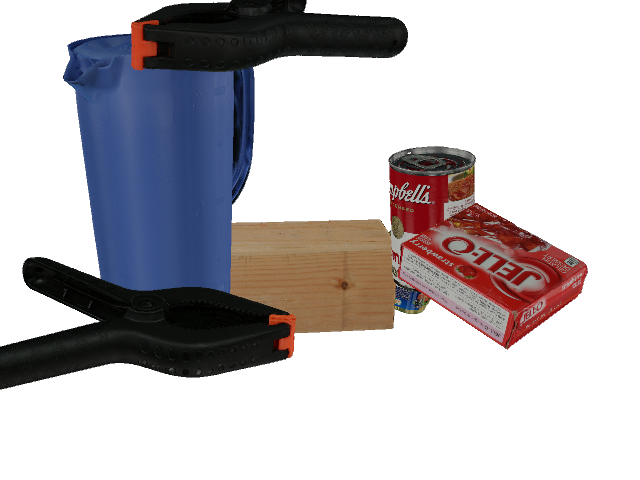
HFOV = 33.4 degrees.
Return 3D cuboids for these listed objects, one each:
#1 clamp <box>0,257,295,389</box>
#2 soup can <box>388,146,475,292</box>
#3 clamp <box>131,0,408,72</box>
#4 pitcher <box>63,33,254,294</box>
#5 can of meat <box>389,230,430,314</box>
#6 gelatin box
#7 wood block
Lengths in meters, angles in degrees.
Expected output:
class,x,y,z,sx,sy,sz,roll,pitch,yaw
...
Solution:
class,x,y,z,sx,sy,sz,roll,pitch,yaw
clamp,-0.124,0.054,0.728,0.210,0.036,0.164,1,24,-8
soup can,0.089,-0.017,0.849,0.068,0.102,0.068,-2,21,1
clamp,-0.045,-0.135,0.670,0.171,0.039,0.120,-8,22,-28
pitcher,-0.126,-0.053,0.896,0.149,0.243,0.145,-2,19,-5
can of meat,0.108,0.021,1.181,0.057,0.084,0.102,19,33,18
gelatin box,0.103,0.018,0.646,0.073,0.030,0.089,-27,46,-37
wood block,-0.035,0.036,1.056,0.206,0.091,0.090,-1,19,-9
